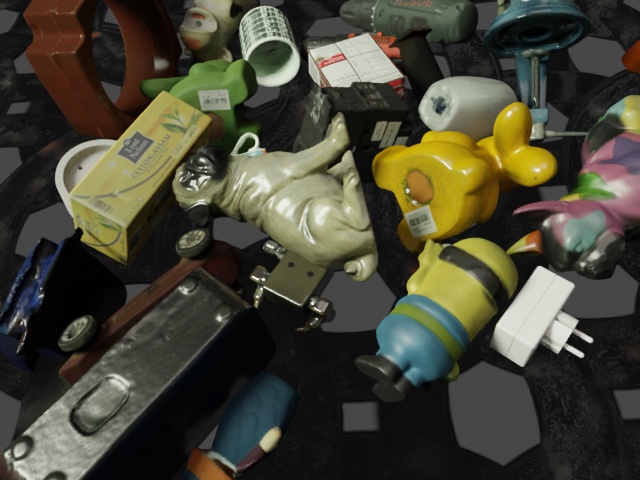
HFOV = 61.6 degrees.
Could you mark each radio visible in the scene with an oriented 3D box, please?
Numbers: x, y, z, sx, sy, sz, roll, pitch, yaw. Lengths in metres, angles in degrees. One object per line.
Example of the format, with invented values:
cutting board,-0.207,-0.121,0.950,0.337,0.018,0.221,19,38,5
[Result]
radio,-0.142,0.140,0.463,0.073,0.131,0.229,30,63,23

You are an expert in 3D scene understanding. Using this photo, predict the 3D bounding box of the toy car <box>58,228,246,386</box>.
toy car,-0.165,0.072,0.542,0.202,0.089,0.053,-41,37,-19

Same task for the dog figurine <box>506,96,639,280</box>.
dog figurine,0.293,-0.054,0.570,0.219,0.108,0.192,-17,55,-2

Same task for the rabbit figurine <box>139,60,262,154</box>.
rabbit figurine,-0.153,-0.185,0.733,0.159,0.121,0.170,-12,35,4

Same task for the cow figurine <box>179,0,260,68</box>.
cow figurine,-0.157,-0.345,0.838,0.086,0.127,0.195,12,42,14

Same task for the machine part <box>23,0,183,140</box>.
machine part,-0.279,-0.251,0.720,0.087,0.201,0.201,7,55,16

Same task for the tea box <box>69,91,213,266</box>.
tea box,-0.193,-0.069,0.594,0.068,0.098,0.169,29,56,-3

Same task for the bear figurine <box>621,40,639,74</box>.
bear figurine,0.524,-0.240,0.688,0.196,0.131,0.120,2,54,-14

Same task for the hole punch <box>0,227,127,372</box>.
hole punch,-0.275,0.068,0.547,0.092,0.115,0.142,-1,53,16

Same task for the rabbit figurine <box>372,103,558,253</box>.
rabbit figurine,0.166,-0.079,0.579,0.173,0.162,0.122,-17,77,-39

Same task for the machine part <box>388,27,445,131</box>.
machine part,0.144,-0.205,0.694,0.084,0.039,0.138,-33,99,-24

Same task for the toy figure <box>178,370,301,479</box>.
toy figure,-0.077,0.187,0.467,0.058,0.064,0.154,43,69,-11

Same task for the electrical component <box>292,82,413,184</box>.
electrical component,0.042,-0.124,0.633,0.134,0.114,0.058,-5,51,-28

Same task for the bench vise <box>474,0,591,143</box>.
bench vise,0.271,-0.236,0.684,0.129,0.223,0.240,0,84,12

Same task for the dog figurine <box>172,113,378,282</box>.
dog figurine,-0.047,-0.023,0.542,0.191,0.121,0.172,-15,56,4

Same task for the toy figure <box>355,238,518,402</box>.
toy figure,0.116,0.074,0.509,0.089,0.082,0.180,19,54,42

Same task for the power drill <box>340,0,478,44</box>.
power drill,0.170,-0.376,0.828,0.207,0.085,0.232,-33,43,-23

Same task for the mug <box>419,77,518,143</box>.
mug,0.162,-0.145,0.636,0.107,0.109,0.081,-2,51,-41

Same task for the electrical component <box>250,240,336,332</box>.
electrical component,-0.028,0.051,0.567,0.102,0.045,0.078,19,58,19
